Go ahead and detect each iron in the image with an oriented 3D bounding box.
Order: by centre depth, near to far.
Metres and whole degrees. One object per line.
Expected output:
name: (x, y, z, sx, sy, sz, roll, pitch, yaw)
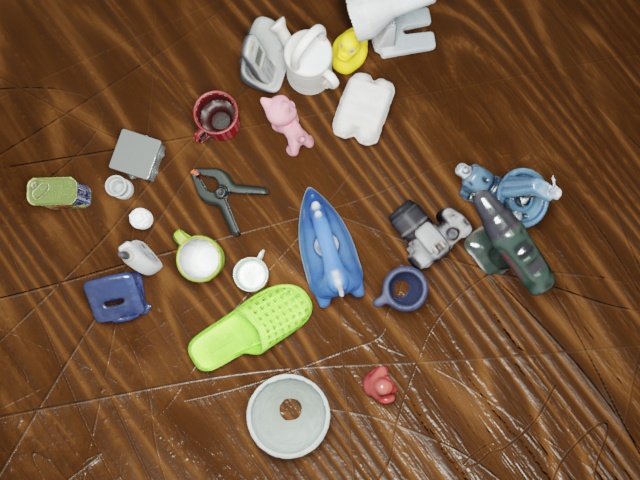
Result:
iron: (0.011, 0.004, 1.166, 0.118, 0.141, 0.258, -17, 86, -1)

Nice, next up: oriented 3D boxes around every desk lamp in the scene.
desk lamp: (0.147, -0.464, 1.167, 0.203, 0.213, 0.118, -10, 85, -1)

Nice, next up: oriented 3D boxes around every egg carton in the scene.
egg carton: (0.092, -0.280, 1.225, 0.107, 0.069, 0.150, 18, 86, 1)

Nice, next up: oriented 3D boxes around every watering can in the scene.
watering can: (-0.030, -0.379, 1.169, 0.173, 0.194, 0.101, 22, 86, 2)

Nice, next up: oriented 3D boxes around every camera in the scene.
camera: (0.221, -0.027, 1.190, 0.143, 0.101, 0.137, -40, 87, -3)

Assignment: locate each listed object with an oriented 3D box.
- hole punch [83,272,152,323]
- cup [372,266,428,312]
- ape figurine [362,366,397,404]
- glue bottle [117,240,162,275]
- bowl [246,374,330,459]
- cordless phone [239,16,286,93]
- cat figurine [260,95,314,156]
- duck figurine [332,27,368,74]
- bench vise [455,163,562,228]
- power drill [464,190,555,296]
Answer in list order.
hole punch: (-0.416, 0.120, 1.179, 0.108, 0.091, 0.101, -13, 85, -1)
cup: (0.159, 0.107, 1.182, 0.118, 0.095, 0.092, -28, 86, -2)
ape figurine: (0.126, 0.297, 1.168, 0.076, 0.092, 0.078, 6, 85, 0)
glue bottle: (-0.370, 0.033, 1.145, 0.037, 0.173, 0.078, -39, 86, -3)
bowl: (-0.063, 0.353, 1.171, 0.167, 0.074, 0.167, 0, 85, 0)
cordless phone: (-0.117, -0.397, 1.175, 0.094, 0.185, 0.148, 11, 85, 1)
cat figurine: (-0.068, -0.249, 1.197, 0.067, 0.117, 0.128, -34, 86, -3)
duck figurine: (0.065, -0.418, 1.227, 0.077, 0.086, 0.104, 27, 86, 2)
bench vise: (0.372, -0.091, 1.136, 0.207, 0.219, 0.121, 8, 85, 1)
power drill: (0.358, 0.009, 1.134, 0.075, 0.208, 0.229, -39, 86, -3)
